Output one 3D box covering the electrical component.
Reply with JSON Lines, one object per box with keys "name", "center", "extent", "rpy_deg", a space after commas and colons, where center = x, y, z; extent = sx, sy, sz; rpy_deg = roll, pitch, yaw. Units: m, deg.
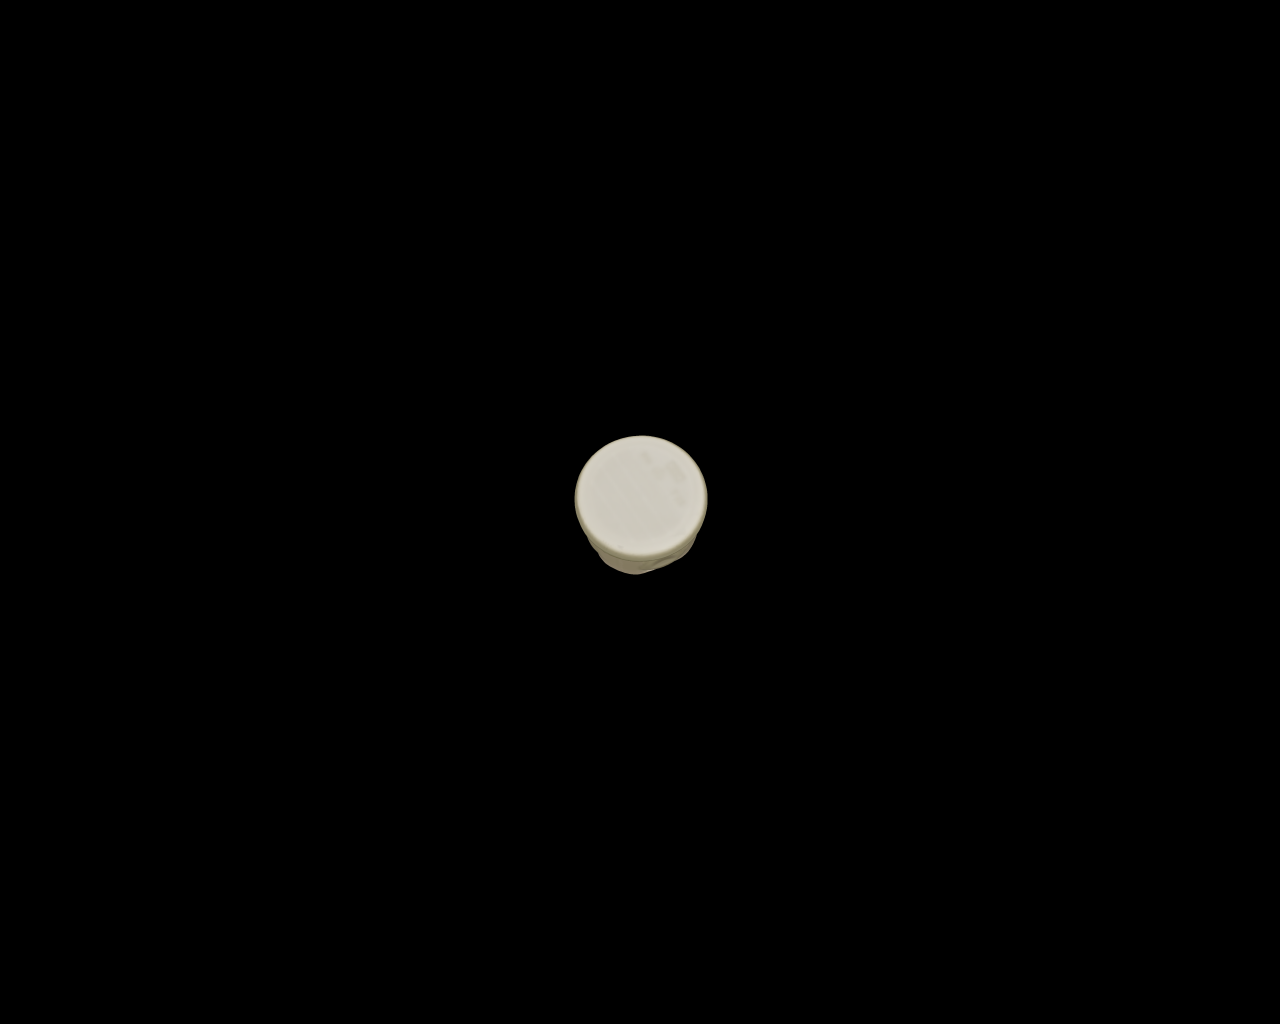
{"name": "electrical component", "center": [0.001, -0.003, 0.650], "extent": [0.080, 0.080, 0.051], "rpy_deg": [0, -19, 0]}
